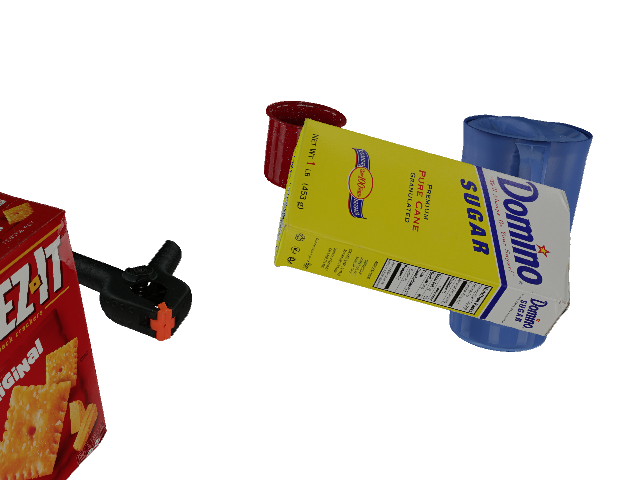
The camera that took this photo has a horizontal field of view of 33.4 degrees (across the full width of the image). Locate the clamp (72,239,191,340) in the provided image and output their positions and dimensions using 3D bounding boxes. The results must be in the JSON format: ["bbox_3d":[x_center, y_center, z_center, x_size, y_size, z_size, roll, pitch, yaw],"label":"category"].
[{"bbox_3d":[-0.155,0.039,0.957,0.120,0.039,0.172,-16,31,-29],"label":"clamp"}]

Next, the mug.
[{"bbox_3d":[-0.017,-0.112,1.240,0.093,0.081,0.117,17,26,17],"label":"mug"}]

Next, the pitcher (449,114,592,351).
[{"bbox_3d":[0.204,-0.006,1.134,0.148,0.243,0.145,-9,22,-39],"label":"pitcher"}]

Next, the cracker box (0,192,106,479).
[{"bbox_3d":[-0.232,0.100,0.746,0.072,0.214,0.164,13,36,22],"label":"cracker box"}]

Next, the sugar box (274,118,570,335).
[{"bbox_3d":[0.065,-0.009,0.655,0.176,0.093,0.048,13,-38,-4],"label":"sugar box"}]
